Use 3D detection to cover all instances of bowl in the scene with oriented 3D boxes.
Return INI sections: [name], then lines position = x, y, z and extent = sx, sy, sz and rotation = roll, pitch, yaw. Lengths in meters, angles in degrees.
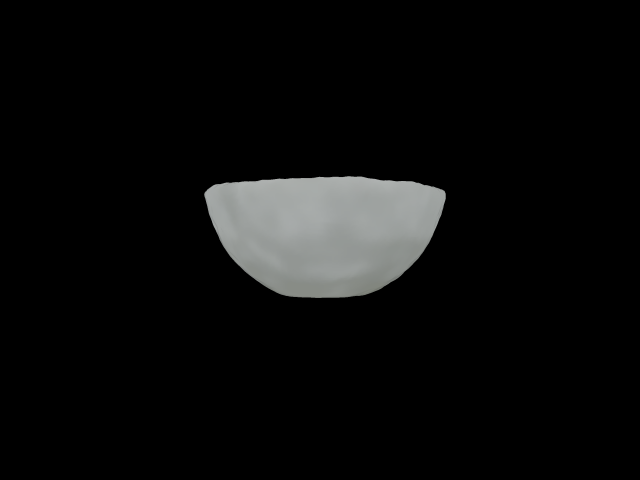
[bowl]
position = 0.004, 0.001, 0.400
extent = 0.167, 0.075, 0.167
rotation = 0, 0, 0
